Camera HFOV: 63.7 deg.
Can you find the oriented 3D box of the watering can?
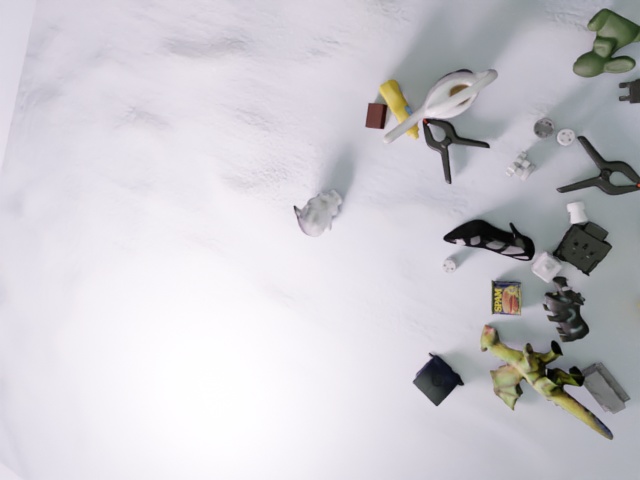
[{"bbox_3d":[0.337,-0.390,1.467,0.344,0.103,0.228,-27,14,22],"label":"watering can"}]

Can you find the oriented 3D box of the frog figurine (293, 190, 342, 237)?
[{"bbox_3d":[0.005,-0.085,1.685,0.159,0.135,0.125,-22,30,14],"label":"frog figurine"}]

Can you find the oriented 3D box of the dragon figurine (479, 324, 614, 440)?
[{"bbox_3d":[0.613,0.418,1.489,0.123,0.414,0.238,-20,-19,-39],"label":"dragon figurine"}]
